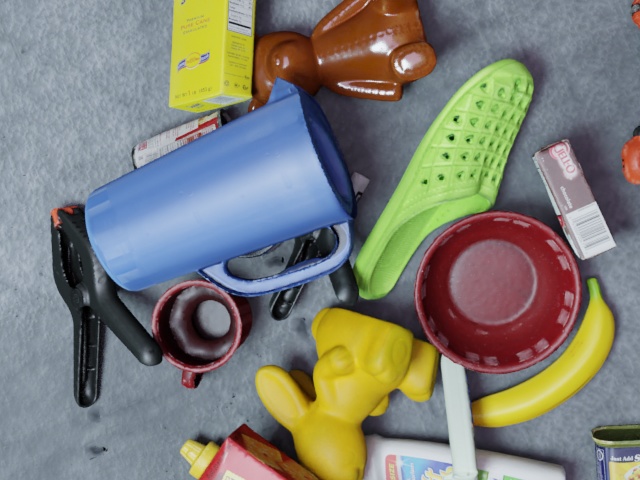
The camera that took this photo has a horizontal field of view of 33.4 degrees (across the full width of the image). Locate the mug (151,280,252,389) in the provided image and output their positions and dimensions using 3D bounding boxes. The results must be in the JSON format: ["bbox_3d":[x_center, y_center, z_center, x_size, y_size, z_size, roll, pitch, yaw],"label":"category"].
[{"bbox_3d":[-0.119,0.096,1.097,0.093,0.081,0.117,11,94,8],"label":"mug"}]

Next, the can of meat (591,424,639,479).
[{"bbox_3d":[0.321,0.228,1.045,0.102,0.057,0.084,-5,94,10],"label":"can of meat"}]

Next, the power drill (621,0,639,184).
[{"bbox_3d":[0.375,-0.150,1.015,0.184,0.057,0.187,-6,92,10],"label":"power drill"}]

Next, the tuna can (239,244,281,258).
[{"bbox_3d":[-0.074,-0.024,1.108,0.086,0.033,0.086,1,93,10],"label":"tuna can"}]

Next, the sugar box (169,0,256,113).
[{"bbox_3d":[-0.107,-0.222,1.064,0.094,0.048,0.176,-5,84,47],"label":"sugar box"}]

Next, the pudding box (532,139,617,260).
[{"bbox_3d":[0.243,-0.040,1.027,0.039,0.090,0.113,-23,90,11],"label":"pudding box"}]

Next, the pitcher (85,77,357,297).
[{"bbox_3d":[-0.091,-0.030,1.013,0.243,0.145,0.149,-22,46,13],"label":"pitcher"}]

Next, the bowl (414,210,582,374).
[{"bbox_3d":[0.173,0.047,1.054,0.162,0.055,0.162,1,100,3],"label":"bowl"}]

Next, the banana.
[{"bbox_3d":[0.230,0.131,1.067,0.198,0.037,0.070,-47,63,6],"label":"banana"}]

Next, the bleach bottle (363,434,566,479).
[{"bbox_3d":[0.115,0.256,1.077,0.251,0.068,0.102,7,88,11],"label":"bleach bottle"}]

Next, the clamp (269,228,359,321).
[{"bbox_3d":[-0.007,0.001,1.074,0.120,0.039,0.171,-21,55,37],"label":"clamp"}]

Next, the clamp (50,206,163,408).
[{"bbox_3d":[-0.231,0.060,1.106,0.165,0.036,0.210,-23,79,46],"label":"clamp"}]

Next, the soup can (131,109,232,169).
[{"bbox_3d":[-0.134,-0.085,1.097,0.102,0.068,0.068,-21,89,10],"label":"soup can"}]

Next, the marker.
[{"bbox_3d":[0.015,-0.013,1.101,0.020,0.020,0.121,30,97,7],"label":"marker"}]

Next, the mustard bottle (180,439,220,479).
[{"bbox_3d":[-0.064,0.269,1.109,0.191,0.058,0.096,35,100,6],"label":"mustard bottle"}]

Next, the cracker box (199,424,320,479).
[{"bbox_3d":[-0.038,0.303,0.997,0.214,0.072,0.164,35,99,8],"label":"cracker box"}]
